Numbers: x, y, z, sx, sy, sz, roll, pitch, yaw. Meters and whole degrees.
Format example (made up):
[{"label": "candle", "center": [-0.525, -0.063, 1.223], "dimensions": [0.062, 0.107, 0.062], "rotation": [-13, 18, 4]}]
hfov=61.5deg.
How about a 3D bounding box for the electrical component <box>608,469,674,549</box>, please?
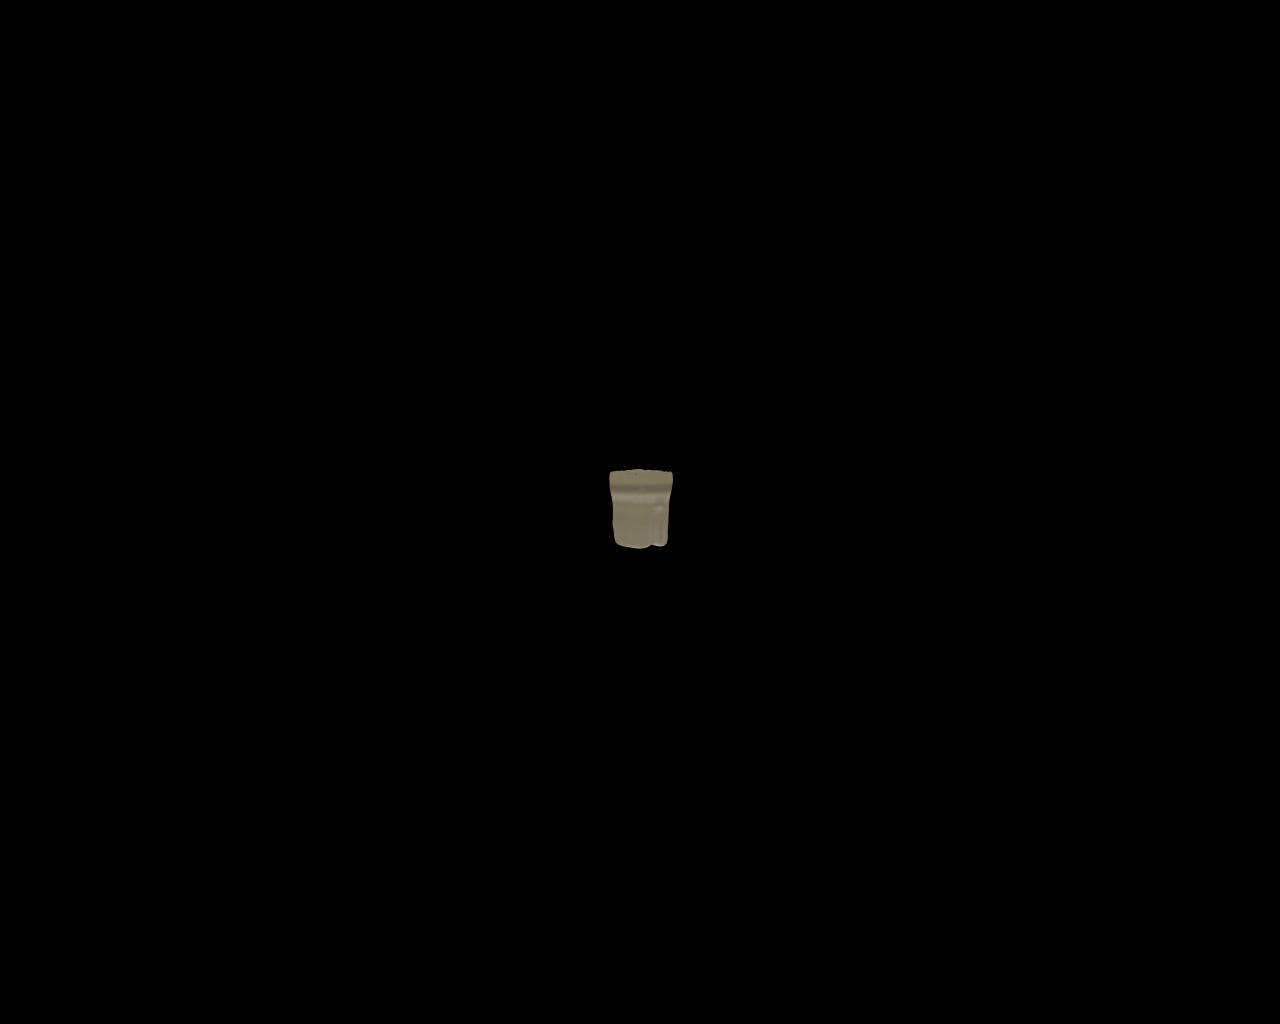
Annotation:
[{"label": "electrical component", "center": [0.001, -0.003, 0.650], "dimensions": [0.040, 0.046, 0.040], "rotation": [0, 4, 0]}]
